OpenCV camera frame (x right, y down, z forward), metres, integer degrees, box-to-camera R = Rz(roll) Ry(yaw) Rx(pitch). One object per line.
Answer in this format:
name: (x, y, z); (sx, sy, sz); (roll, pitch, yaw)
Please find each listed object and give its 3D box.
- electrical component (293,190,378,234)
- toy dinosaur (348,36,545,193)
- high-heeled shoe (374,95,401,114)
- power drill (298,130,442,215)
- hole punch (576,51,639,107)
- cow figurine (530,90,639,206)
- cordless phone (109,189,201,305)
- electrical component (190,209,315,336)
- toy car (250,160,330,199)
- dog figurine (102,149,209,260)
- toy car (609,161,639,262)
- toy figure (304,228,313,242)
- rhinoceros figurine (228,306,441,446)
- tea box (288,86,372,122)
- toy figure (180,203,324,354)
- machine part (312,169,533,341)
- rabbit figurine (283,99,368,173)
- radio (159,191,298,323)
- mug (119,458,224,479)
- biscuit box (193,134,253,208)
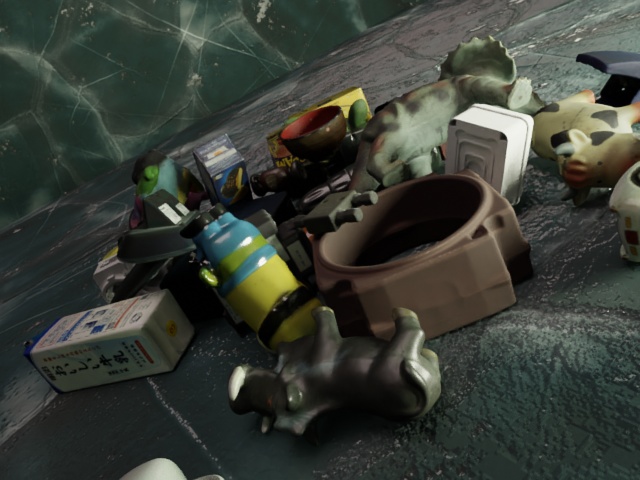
electrical component: (0.015, -0.032, 0.599); (0.094, 0.021, 0.063); (-7, 29, 41)
toy dinosaur: (0.141, -0.151, 0.736); (0.405, 0.131, 0.192); (-27, 37, -6)
high-heeled shoe: (0.153, -0.237, 1.007); (0.145, 0.086, 0.249); (3, 14, 17)
power drill: (0.072, -0.124, 0.882); (0.232, 0.085, 0.207); (-20, 20, 10)
hole punch: (0.413, -0.214, 0.717); (0.116, 0.092, 0.142); (-17, 21, 12)
cow figurine: (0.300, -0.108, 0.609); (0.127, 0.085, 0.195); (-19, 25, 1)
cordless phone: (-0.231, 0.033, 0.697); (0.184, 0.088, 0.147); (-51, 11, 7)
electrical component: (-0.071, 0.033, 0.644); (0.134, 0.114, 0.058); (-29, 25, -7)
toy car: (-0.044, -0.097, 0.924); (0.089, 0.053, 0.202); (-19, -4, 17)
dog figurine: (-0.292, -0.026, 0.916); (0.219, 0.108, 0.191); (-59, -7, -9)
toy car: (0.322, -0.057, 0.486); (0.202, 0.073, 0.056); (-40, 28, -31)
toy figure: (-0.002, -0.004, 0.725); (0.058, 0.064, 0.154); (35, 62, 27)
rhinoceros figurine: (0.009, 0.118, 0.450); (0.190, 0.073, 0.112); (-10, 38, 29)
tea box: (0.026, -0.263, 1.199); (0.170, 0.098, 0.068); (-28, 23, -2)
toy figure: (-0.067, 0.044, 0.552); (0.082, 0.180, 0.089); (-39, 2, -3)
machine part: (0.095, 0.011, 0.561); (0.201, 0.087, 0.201); (-22, 23, 6)
rabbit figurine: (0.035, -0.213, 1.058); (0.159, 0.121, 0.170); (-26, 1, 36)
radio: (-0.118, 0.017, 0.785); (0.131, 0.073, 0.230); (-13, 27, 26)
mug: (-0.115, 0.200, 0.383); (0.109, 0.080, 0.107); (-33, 15, -3)
biscuit box: (-0.154, -0.086, 0.901); (0.063, 0.059, 0.202); (-32, -21, -14)
